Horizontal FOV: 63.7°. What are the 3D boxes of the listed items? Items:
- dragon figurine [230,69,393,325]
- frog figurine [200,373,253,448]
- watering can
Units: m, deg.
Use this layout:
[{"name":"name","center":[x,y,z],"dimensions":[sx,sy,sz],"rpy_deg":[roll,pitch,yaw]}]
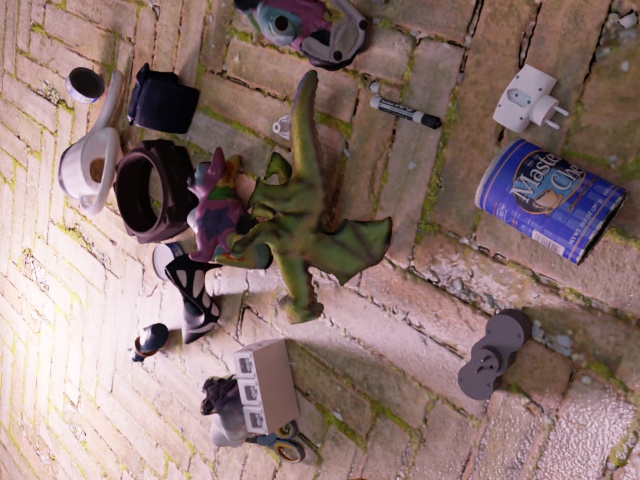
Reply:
[{"name":"dragon figurine","center":[0.003,-0.042,0.840],"dimensions":[0.243,0.406,0.123],"rpy_deg":[25,14,3]},{"name":"frog figurine","center":[-0.170,0.353,1.030],"dimensions":[0.124,0.157,0.138],"rpy_deg":[-30,26,-21]},{"name":"watering can","center":[-0.543,-0.225,1.254],"dimensions":[0.223,0.351,0.103],"rpy_deg":[-8,-16,43]}]
